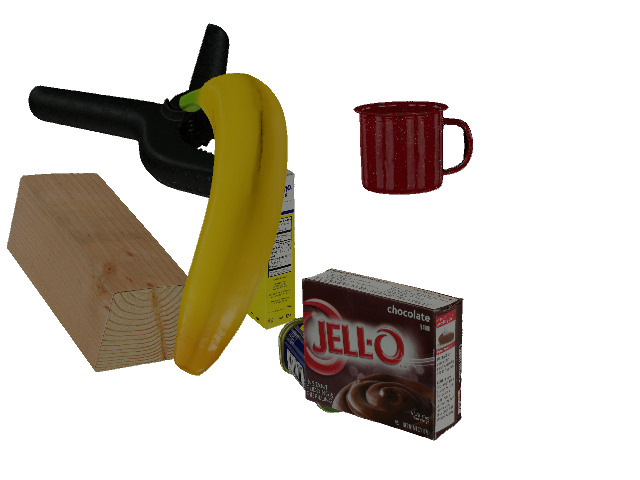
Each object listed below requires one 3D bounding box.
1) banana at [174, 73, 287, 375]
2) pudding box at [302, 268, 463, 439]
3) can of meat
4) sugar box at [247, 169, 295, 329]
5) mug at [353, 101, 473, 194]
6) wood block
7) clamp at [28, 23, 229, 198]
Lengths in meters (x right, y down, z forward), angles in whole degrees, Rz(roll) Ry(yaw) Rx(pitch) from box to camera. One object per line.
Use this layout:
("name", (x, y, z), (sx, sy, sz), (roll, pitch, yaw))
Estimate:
("banana", (-0.044, -0.025, 0.533), (0.037, 0.198, 0.070), (23, -50, -25))
("pudding box", (0.040, 0.073, 0.716), (0.114, 0.090, 0.039), (10, 21, 36))
("can of meat", (0.025, 0.104, 0.945), (0.102, 0.057, 0.084), (-12, 26, -20))
("sugar box", (-0.067, -0.001, 1.171), (0.048, 0.176, 0.093), (-17, 28, -29))
("mug", (0.093, -0.092, 1.058), (0.117, 0.081, 0.093), (0, 14, 8))
("wood block", (-0.218, 0.024, 1.042), (0.090, 0.091, 0.206), (-5, 36, -40))
("clamp", (-0.089, -0.091, 0.761), (0.164, 0.036, 0.210), (-32, 47, -27))
